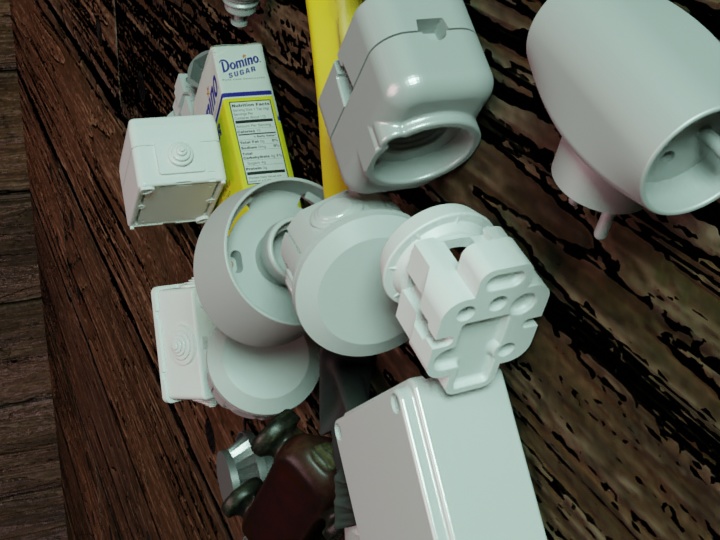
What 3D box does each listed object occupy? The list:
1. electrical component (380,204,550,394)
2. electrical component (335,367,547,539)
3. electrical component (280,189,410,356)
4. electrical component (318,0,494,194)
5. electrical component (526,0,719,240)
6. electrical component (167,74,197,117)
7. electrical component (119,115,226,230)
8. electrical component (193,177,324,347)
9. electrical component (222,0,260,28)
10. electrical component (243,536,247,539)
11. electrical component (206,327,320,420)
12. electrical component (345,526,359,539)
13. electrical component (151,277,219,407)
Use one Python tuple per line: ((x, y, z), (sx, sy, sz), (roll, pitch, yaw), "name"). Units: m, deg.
((0.044, 0.008, 0.480), (0.078, 0.058, 0.057), (102, 148, -43), "electrical component")
((0.038, 0.112, 0.535), (0.109, 0.056, 0.108), (138, 121, -65), "electrical component")
((0.000, 0.000, 0.559), (0.051, 0.080, 0.080), (-125, 33, -58), "electrical component")
((0.021, -0.078, 0.507), (0.095, 0.054, 0.059), (122, 135, -59), "electrical component")
((0.088, -0.046, 0.364), (0.079, 0.043, 0.077), (102, 150, -43), "electrical component")
((-0.135, -0.128, 0.898), (0.055, 0.048, 0.066), (-57, 45, 49), "electrical component")
((-0.135, -0.075, 0.770), (0.096, 0.062, 0.061), (132, 128, -65), "electrical component")
((-0.049, -0.006, 0.657), (0.064, 0.099, 0.099), (-22, 77, 62), "electrical component")
((-0.079, -0.202, 0.732), (0.078, 0.040, 0.040), (102, 151, -44), "electrical component")
((-0.079, 0.229, 0.871), (0.048, 0.062, 0.048), (171, 90, -69), "electrical component")
((-0.070, 0.066, 0.764), (0.051, 0.080, 0.080), (127, 131, -68), "electrical component")
((0.013, 0.167, 0.637), (0.045, 0.045, 0.055), (-148, 53, -63), "electrical component")
((-0.106, 0.051, 0.823), (0.048, 0.100, 0.099), (-5, 92, 42), "electrical component")
